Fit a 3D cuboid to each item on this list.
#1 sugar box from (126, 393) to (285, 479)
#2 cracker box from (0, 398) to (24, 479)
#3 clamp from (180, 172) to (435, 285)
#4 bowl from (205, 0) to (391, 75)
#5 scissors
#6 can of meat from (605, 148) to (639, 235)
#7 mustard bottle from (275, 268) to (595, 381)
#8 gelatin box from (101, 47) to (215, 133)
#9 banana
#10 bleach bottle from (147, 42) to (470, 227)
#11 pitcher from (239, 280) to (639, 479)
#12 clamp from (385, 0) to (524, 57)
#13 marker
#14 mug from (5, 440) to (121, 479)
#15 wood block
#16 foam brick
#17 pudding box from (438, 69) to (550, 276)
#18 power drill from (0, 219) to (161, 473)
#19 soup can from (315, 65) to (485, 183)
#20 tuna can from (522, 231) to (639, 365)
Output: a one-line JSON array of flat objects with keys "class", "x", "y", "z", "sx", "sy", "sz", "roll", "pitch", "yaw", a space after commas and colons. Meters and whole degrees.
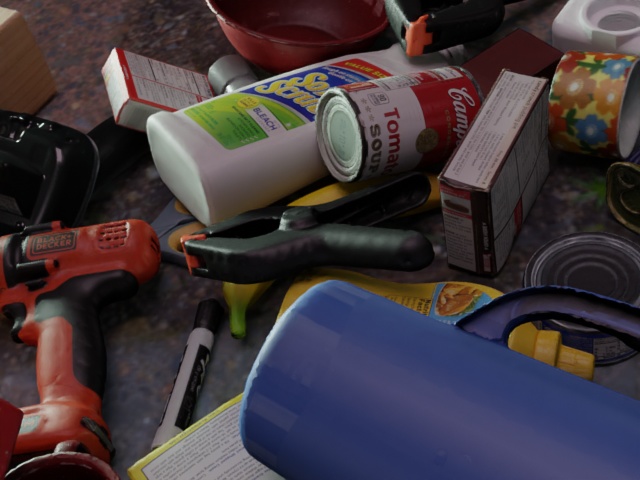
[{"class": "sugar box", "x": -0.024, "y": 0.171, "z": 0.593, "sx": 0.093, "sy": 0.048, "sz": 0.176, "roll": -32, "pitch": 52, "yaw": -16}, {"class": "cracker box", "x": -0.262, "y": 0.181, "z": 0.568, "sx": 0.214, "sy": 0.072, "sz": 0.164, "roll": -30, "pitch": 37, "yaw": 32}, {"class": "clamp", "x": -0.004, "y": 0.001, "z": 0.681, "sx": 0.171, "sy": 0.039, "sz": 0.120, "roll": -15, "pitch": 17, "yaw": 2}, {"class": "bowl", "x": -0.017, "y": -0.182, "z": 0.890, "sx": 0.162, "sy": 0.055, "sz": 0.162, "roll": 4, "pitch": 40, "yaw": -3}, {"class": "scissors", "x": -0.138, "y": -0.006, "z": 0.806, "sx": 0.202, "sy": 0.016, "sz": 0.096, "roll": -4, "pitch": 46, "yaw": 11}, {"class": "can of meat", "x": 0.255, "y": -0.036, "z": 0.700, "sx": 0.083, "sy": 0.057, "sz": 0.102, "roll": -38, "pitch": 50, "yaw": -21}, {"class": "mustard bottle", "x": 0.069, "y": 0.068, "z": 0.652, "sx": 0.192, "sy": 0.058, "sz": 0.096, "roll": 4, "pitch": 49, "yaw": 19}, {"class": "gelatin box", "x": -0.125, "y": -0.112, "z": 0.858, "sx": 0.089, "sy": 0.030, "sz": 0.073, "roll": 14, "pitch": 35, "yaw": -33}, {"class": "banana", "x": 0.003, "y": -0.004, "z": 0.755, "sx": 0.197, "sy": 0.037, "sz": 0.070, "roll": -34, "pitch": 67, "yaw": -15}, {"class": "bleach bottle", "x": 0.002, "y": -0.098, "z": 0.811, "sx": 0.250, "sy": 0.068, "sz": 0.103, "roll": -27, "pitch": 46, "yaw": -21}, {"class": "pitcher", "x": 0.089, "y": 0.104, "z": 0.537, "sx": 0.243, "sy": 0.145, "sz": 0.149, "roll": 25, "pitch": 39, "yaw": 23}, {"class": "clamp", "x": 0.102, "y": -0.204, "z": 0.868, "sx": 0.165, "sy": 0.036, "sz": 0.209, "roll": 20, "pitch": 39, "yaw": 23}, {"class": "marker", "x": -0.085, "y": 0.088, "z": 0.702, "sx": 0.020, "sy": 0.020, "sz": 0.121, "roll": 1, "pitch": 49, "yaw": 16}, {"class": "mug", "x": -0.139, "y": 0.169, "z": 0.598, "sx": 0.093, "sy": 0.081, "sz": 0.117, "roll": -13, "pitch": 47, "yaw": 3}, {"class": "wood block", "x": -0.331, "y": -0.104, "z": 0.896, "sx": 0.091, "sy": 0.090, "sz": 0.205, "roll": 19, "pitch": 56, "yaw": 29}, {"class": "foam brick", "x": 0.140, "y": -0.113, "z": 0.803, "sx": 0.078, "sy": 0.053, "sz": 0.051, "roll": -33, "pitch": 48, "yaw": -16}, {"class": "pudding box", "x": 0.120, "y": -0.045, "z": 0.721, "sx": 0.039, "sy": 0.090, "sz": 0.113, "roll": 14, "pitch": 54, "yaw": 24}, {"class": "power drill", "x": -0.201, "y": 0.071, "z": 0.714, "sx": 0.184, "sy": 0.057, "sz": 0.187, "roll": -10, "pitch": 52, "yaw": 10}, {"class": "soup can", "x": 0.056, "y": -0.081, "z": 0.746, "sx": 0.102, "sy": 0.068, "sz": 0.069, "roll": -14, "pitch": 43, "yaw": -26}, {"class": "tuna can", "x": 0.171, "y": 0.035, "z": 0.672, "sx": 0.086, "sy": 0.034, "sz": 0.086, "roll": -7, "pitch": 46, "yaw": 7}]
